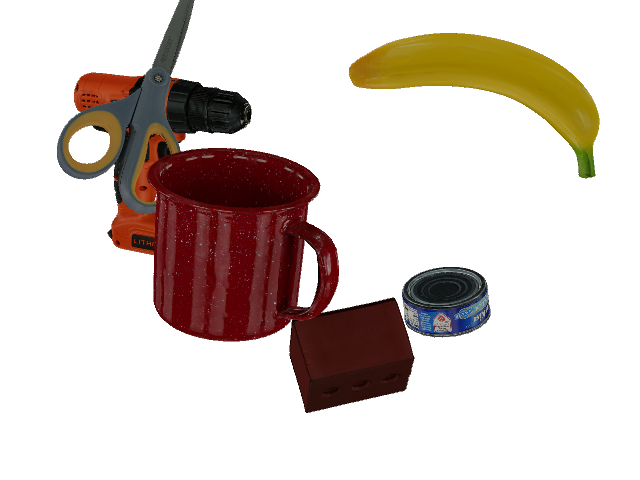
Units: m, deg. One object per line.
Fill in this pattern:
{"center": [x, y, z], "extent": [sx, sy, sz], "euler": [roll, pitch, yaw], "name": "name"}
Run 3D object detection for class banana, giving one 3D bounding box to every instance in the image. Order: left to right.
{"center": [0.121, -0.109, 0.754], "extent": [0.197, 0.069, 0.037], "euler": [21, -2, -8], "name": "banana"}

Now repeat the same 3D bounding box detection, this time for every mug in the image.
{"center": [-0.040, 0.006, 0.582], "extent": [0.117, 0.081, 0.093], "euler": [20, 27, 28], "name": "mug"}

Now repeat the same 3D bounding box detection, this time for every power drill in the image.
{"center": [-0.151, -0.074, 1.068], "extent": [0.185, 0.188, 0.057], "euler": [11, 31, 20], "name": "power drill"}

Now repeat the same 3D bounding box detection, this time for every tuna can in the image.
{"center": [0.124, 0.059, 1.055], "extent": [0.086, 0.034, 0.086], "euler": [-8, 25, 4], "name": "tuna can"}

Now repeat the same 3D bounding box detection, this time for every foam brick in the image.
{"center": [0.021, 0.082, 0.757], "extent": [0.078, 0.051, 0.053], "euler": [-11, -34, -12], "name": "foam brick"}

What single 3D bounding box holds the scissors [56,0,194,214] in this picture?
{"center": [-0.139, -0.112, 0.777], "extent": [0.096, 0.202, 0.016], "euler": [7, -27, -19], "name": "scissors"}
